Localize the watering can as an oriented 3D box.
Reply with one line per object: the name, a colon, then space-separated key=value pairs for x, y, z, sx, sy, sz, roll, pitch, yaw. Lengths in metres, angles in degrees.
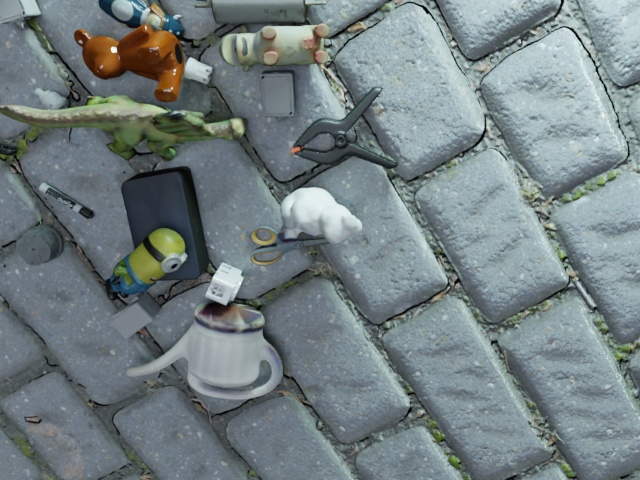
watering can: x=-0.249 y=0.240 z=1.124 sx=0.347 sy=0.105 sz=0.221 roll=9 pitch=105 yaw=-1

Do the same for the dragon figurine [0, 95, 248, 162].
dragon figurine: x=-0.304 y=-0.212 z=0.906 sx=0.242 sy=0.412 sz=0.122 roll=0 pitch=94 yaw=42

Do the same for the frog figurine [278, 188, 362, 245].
frog figurine: x=0.003 y=-0.051 z=1.003 sx=0.137 sy=0.158 sz=0.124 roll=12 pitch=76 yaw=-35
